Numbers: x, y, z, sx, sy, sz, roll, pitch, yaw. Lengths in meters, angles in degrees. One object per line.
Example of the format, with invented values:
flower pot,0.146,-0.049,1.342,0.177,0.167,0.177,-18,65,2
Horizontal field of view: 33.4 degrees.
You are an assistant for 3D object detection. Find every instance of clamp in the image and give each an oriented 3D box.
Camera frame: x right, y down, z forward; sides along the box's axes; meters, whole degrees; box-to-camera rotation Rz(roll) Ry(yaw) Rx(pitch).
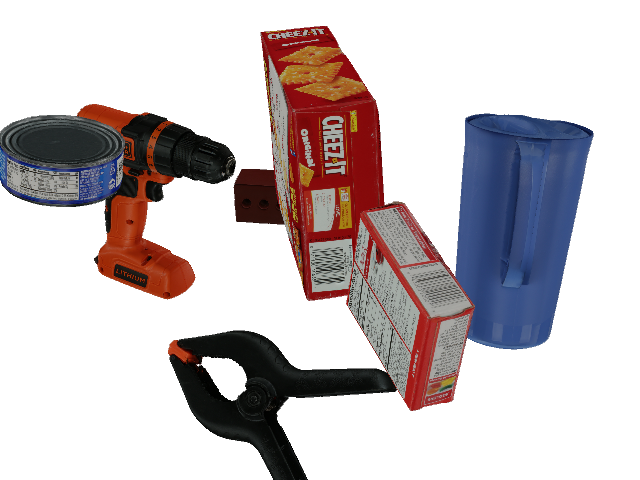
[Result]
clamp,-0.040,0.126,0.767,0.172,0.120,0.039,18,-10,24

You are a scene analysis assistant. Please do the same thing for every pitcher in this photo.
pitcher,0.207,-0.009,1.139,0.148,0.243,0.145,-9,21,-38

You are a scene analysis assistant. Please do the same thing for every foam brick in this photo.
foam brick,-0.066,-0.055,1.340,0.078,0.053,0.051,3,28,8

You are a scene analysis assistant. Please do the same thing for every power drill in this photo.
power drill,-0.167,-0.037,1.086,0.185,0.188,0.057,19,32,25

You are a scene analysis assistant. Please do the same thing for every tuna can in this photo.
tuna can,-0.181,-0.056,0.747,0.086,0.034,0.086,6,28,-4

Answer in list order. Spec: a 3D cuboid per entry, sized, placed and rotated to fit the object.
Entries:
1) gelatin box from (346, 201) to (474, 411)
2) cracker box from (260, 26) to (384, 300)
gelatin box,0.047,0.035,0.578,0.030,0.073,0.089,-12,44,-19
cracker box,0.000,-0.074,0.900,0.072,0.164,0.214,-7,27,-6
